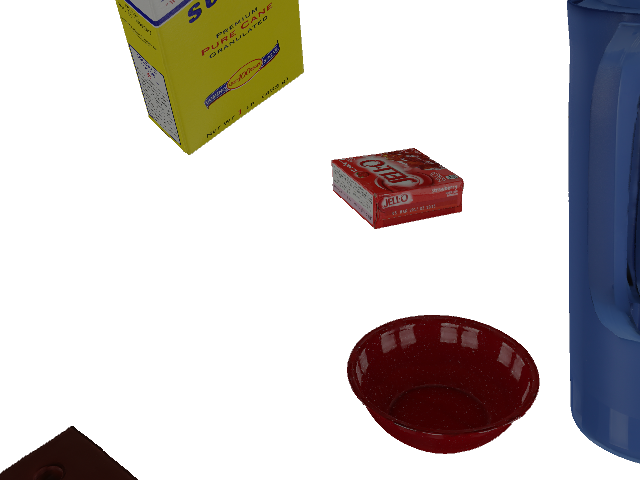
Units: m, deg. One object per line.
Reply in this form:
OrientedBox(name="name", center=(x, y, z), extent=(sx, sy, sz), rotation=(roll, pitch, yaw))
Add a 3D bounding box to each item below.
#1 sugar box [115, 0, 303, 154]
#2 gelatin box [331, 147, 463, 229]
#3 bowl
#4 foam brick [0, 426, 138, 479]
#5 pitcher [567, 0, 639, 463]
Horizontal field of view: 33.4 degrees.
OrientedBox(name="sugar box", center=(-0.058, -0.129, 0.557), extent=(0.093, 0.048, 0.176), rotation=(-39, -21, -17))
OrientedBox(name="gelatin box", center=(0.058, -0.042, 0.819), extent=(0.073, 0.030, 0.089), rotation=(-10, 24, -18))
OrientedBox(name="bowl", center=(0.103, 0.131, 0.912), extent=(0.162, 0.055, 0.162), rotation=(0, 32, 0))
OrientedBox(name="foam brick", center=(-0.105, 0.133, 0.479), extent=(0.078, 0.051, 0.052), rotation=(28, 46, 36))
OrientedBox(name="pitcher", center=(0.184, -0.006, 0.546), extent=(0.149, 0.243, 0.145), rotation=(-4, 18, -7))
